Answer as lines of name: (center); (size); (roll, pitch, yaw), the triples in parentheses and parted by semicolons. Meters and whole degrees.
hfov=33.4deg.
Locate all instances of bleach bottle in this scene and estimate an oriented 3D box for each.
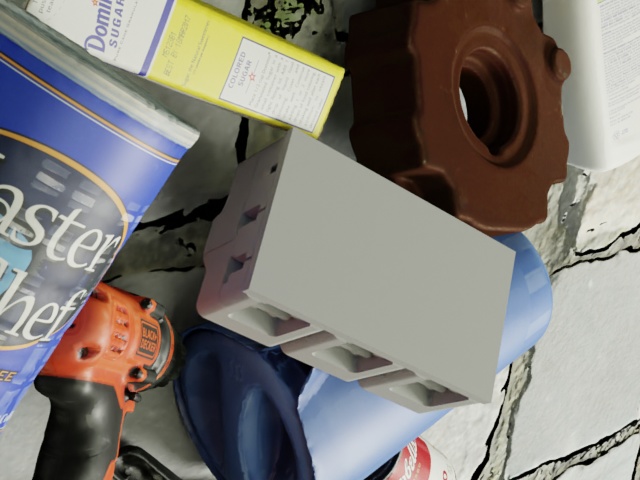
bleach bottle: (0.201, -0.178, 0.748); (0.102, 0.068, 0.251); (-32, 128, -28)

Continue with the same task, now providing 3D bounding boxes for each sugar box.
sugar box: (-0.081, -0.099, 0.504); (0.175, 0.093, 0.048); (18, 97, -47)

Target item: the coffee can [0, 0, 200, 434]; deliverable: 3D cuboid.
coffee can: (-0.123, -0.009, 0.378); (0.102, 0.103, 0.140); (30, 95, -47)

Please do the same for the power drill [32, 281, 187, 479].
power drill: (-0.113, 0.117, 0.535); (0.184, 0.057, 0.187); (58, 36, -76)

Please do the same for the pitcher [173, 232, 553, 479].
pitcher: (0.033, 0.075, 0.693); (0.242, 0.149, 0.145); (-26, 112, -35)

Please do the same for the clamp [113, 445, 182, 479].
clamp: (-0.071, 0.186, 0.685); (0.039, 0.120, 0.171); (-28, 162, 15)

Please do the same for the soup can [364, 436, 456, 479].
soup can: (0.052, 0.170, 0.793); (0.068, 0.069, 0.102); (-53, 138, -7)
